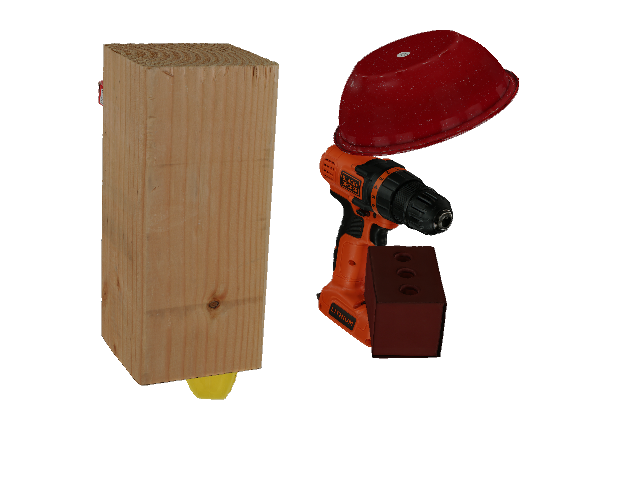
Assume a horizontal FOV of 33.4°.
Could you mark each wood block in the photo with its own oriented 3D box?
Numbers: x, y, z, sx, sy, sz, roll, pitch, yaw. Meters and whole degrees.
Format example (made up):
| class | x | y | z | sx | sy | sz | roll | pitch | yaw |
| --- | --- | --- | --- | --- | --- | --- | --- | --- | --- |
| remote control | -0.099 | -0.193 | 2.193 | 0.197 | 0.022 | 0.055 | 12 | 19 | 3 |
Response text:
| class | x | y | z | sx | sy | sz | roll | pitch | yaw |
| --- | --- | --- | --- | --- | --- | --- | --- | --- | --- |
| wood block | -0.090 | -0.021 | 0.704 | 0.090 | 0.206 | 0.090 | -5 | 21 | -27 |

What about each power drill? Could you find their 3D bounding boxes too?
| class | x | y | z | sx | sy | sz | roll | pitch | yaw |
| --- | --- | --- | --- | --- | --- | --- | --- | --- | --- |
| power drill | 0.060 | 0.010 | 1.086 | 0.057 | 0.188 | 0.185 | -9 | 28 | -32 |

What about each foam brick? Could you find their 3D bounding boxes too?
| class | x | y | z | sx | sy | sz | roll | pitch | yaw |
| --- | --- | --- | --- | --- | --- | --- | --- | --- | --- |
| foam brick | 0.062 | 0.045 | 0.796 | 0.053 | 0.051 | 0.078 | 0 | 32 | -3 |

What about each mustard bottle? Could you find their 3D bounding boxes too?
| class | x | y | z | sx | sy | sz | roll | pitch | yaw |
| --- | --- | --- | --- | --- | --- | --- | --- | --- | --- |
| mustard bottle | -0.107 | 0.084 | 1.176 | 0.058 | 0.096 | 0.191 | 1 | 27 | 4 |

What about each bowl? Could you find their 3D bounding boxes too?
| class | x | y | z | sx | sy | sz | roll | pitch | yaw |
| --- | --- | --- | --- | --- | --- | --- | --- | --- | --- |
| bowl | 0.079 | -0.131 | 0.884 | 0.162 | 0.055 | 0.162 | -18 | 24 | 8 |

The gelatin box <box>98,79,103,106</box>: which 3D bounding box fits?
| class | x | y | z | sx | sy | sz | roll | pitch | yaw |
| --- | --- | --- | --- | --- | --- | --- | --- | --- | --- |
| gelatin box | -0.141 | -0.121 | 0.943 | 0.073 | 0.089 | 0.030 | -36 | -19 | -34 |
